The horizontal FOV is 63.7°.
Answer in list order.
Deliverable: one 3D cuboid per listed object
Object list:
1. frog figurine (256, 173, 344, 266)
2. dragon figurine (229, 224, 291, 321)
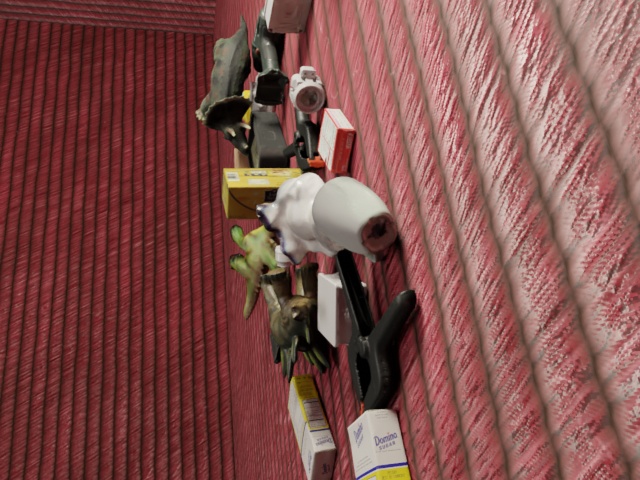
[{"bbox_3d":[0.002,-0.040,0.788,0.158,0.137,0.124,-20,-1,38],"label":"frog figurine"},{"bbox_3d":[-0.140,0.072,1.291,0.122,0.404,0.246,-5,22,-22],"label":"dragon figurine"}]
